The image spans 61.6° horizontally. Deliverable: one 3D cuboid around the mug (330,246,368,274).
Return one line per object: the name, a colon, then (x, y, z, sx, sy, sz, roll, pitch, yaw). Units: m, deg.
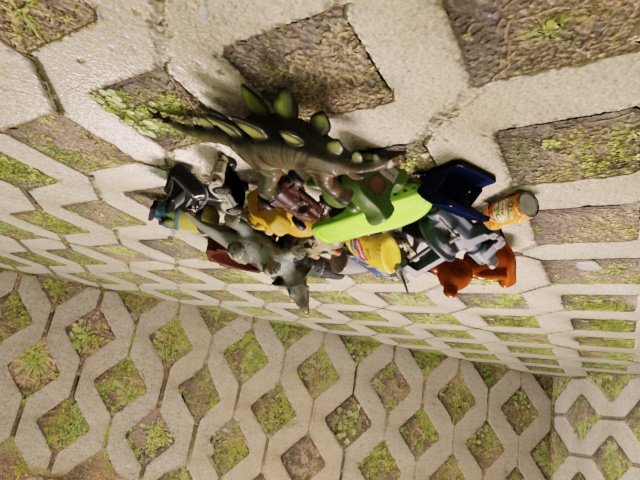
mug: (0.088, 0.066, 1.568, 0.107, 0.081, 0.109, 11, 160, -34)

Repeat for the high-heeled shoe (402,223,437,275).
high-heeled shoe: (0.245, 0.026, 1.360, 0.145, 0.086, 0.248, 13, 157, -6)

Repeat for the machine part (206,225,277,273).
machine part: (-0.234, 0.029, 1.615, 0.201, 0.087, 0.201, 12, 164, -4)

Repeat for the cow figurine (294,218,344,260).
cow figurine: (-0.003, -0.004, 1.398, 0.127, 0.085, 0.195, 18, 165, -30)

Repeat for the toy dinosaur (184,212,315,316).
toy dinosaur: (-0.164, 0.031, 1.391, 0.405, 0.131, 0.192, 33, 162, 1)

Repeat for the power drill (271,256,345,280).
power drill: (-0.060, 0.100, 1.752, 0.232, 0.086, 0.207, 21, 163, -26)

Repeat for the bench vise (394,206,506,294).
bench vise: (0.276, 0.017, 1.187, 0.223, 0.129, 0.240, 31, 124, -33)

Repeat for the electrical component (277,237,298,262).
electrical component: (-0.092, 0.035, 1.502, 0.075, 0.119, 0.048, 17, 162, -14)

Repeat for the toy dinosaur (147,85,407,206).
toy dinosaur: (-0.084, -0.162, 0.892, 0.472, 0.105, 0.198, 8, 149, 28)

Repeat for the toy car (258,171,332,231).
toy car: (-0.042, -0.071, 1.065, 0.089, 0.053, 0.202, -39, 151, 9)

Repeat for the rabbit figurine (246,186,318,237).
rabbit figurine: (-0.082, -0.051, 1.225, 0.163, 0.122, 0.173, 0, 161, 42)

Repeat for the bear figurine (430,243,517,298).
bear figurine: (0.367, 0.076, 1.288, 0.196, 0.120, 0.131, -27, 148, -3)

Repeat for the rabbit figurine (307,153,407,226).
rabbit figurine: (0.050, -0.097, 1.017, 0.159, 0.121, 0.170, 25, 163, -26)

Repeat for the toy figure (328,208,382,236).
toy figure: (0.090, -0.050, 1.240, 0.154, 0.057, 0.064, 18, 177, -38)

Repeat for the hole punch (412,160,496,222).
hole punch: (0.253, -0.082, 1.009, 0.142, 0.092, 0.116, 15, 166, -28)

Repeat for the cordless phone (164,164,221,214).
cordless phone: (-0.262, -0.108, 1.247, 0.184, 0.088, 0.146, 5, 165, -23)

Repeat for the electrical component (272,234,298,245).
electrical component: (-0.099, -0.020, 1.405, 0.078, 0.045, 0.102, 58, 165, -8)

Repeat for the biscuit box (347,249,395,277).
biscuit box: (0.150, 0.049, 1.511, 0.063, 0.059, 0.202, -2, 159, 32)

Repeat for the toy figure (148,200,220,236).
toy figure: (-0.354, -0.061, 1.406, 0.180, 0.082, 0.089, 15, 164, -6)

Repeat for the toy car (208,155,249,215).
toy car: (-0.199, -0.114, 1.164, 0.056, 0.073, 0.201, 7, 162, 8)
